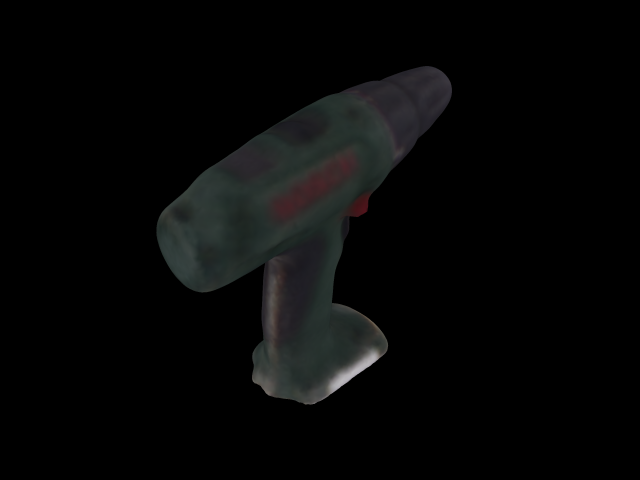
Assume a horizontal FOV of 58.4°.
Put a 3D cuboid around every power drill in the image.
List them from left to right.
[{"bbox_3d":[0.004,0.001,0.400,0.230,0.208,0.075,-27,41,-35],"label":"power drill"}]
